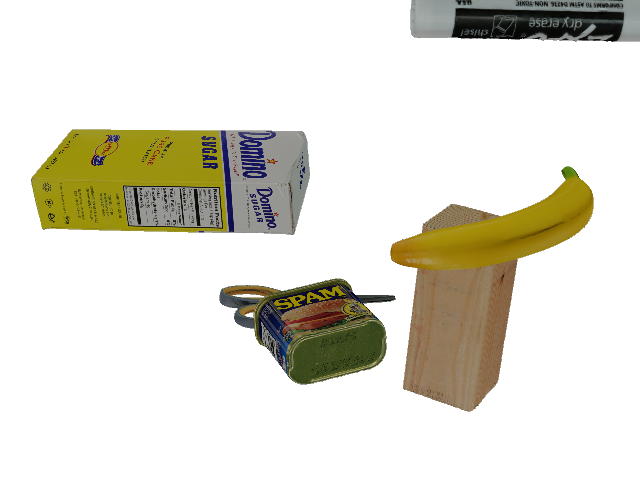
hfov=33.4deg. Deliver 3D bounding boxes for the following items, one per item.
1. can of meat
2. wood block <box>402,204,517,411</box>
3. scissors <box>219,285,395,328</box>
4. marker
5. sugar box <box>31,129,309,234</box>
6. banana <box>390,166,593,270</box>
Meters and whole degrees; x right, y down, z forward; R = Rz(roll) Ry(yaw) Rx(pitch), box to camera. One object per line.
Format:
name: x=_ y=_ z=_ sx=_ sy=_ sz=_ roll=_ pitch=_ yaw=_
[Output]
can of meat: x=0.000 y=0.084 z=0.983 sx=0.102 sy=0.057 sz=0.084 roll=-12 pitch=28 yaw=-19
wood block: x=0.162 y=0.076 z=1.217 sx=0.090 sy=0.206 sz=0.090 roll=16 pitch=25 yaw=25
scissors: x=-0.013 y=0.076 z=1.191 sx=0.201 sy=0.016 sz=0.096 roll=5 pitch=23 yaw=-2
marker: x=0.095 y=-0.086 z=0.410 sx=0.121 sy=0.020 sz=0.020 roll=1 pitch=0 yaw=-1
sugar box: x=-0.099 y=-0.043 z=0.741 sx=0.176 sy=0.048 sz=0.093 roll=-1 pitch=28 yaw=7
banana: x=0.151 y=-0.010 z=0.847 sx=0.197 sy=0.037 sz=0.070 roll=-21 pitch=22 yaw=-26
